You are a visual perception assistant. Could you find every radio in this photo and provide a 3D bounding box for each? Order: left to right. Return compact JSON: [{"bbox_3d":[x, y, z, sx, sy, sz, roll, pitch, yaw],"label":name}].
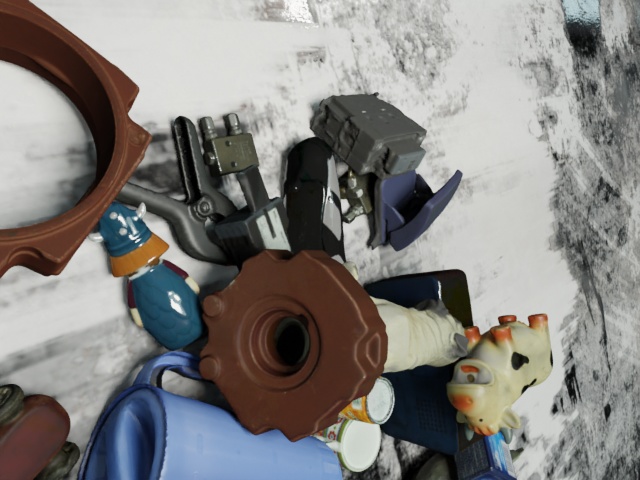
[{"bbox_3d":[0.140,0.159,0.733,0.073,0.131,0.229,-5,88,-44],"label":"radio"}]

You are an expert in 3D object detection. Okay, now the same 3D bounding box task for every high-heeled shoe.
[{"bbox_3d":[-0.001,-0.002,0.686,0.145,0.086,0.248,-63,148,-63],"label":"high-heeled shoe"}]

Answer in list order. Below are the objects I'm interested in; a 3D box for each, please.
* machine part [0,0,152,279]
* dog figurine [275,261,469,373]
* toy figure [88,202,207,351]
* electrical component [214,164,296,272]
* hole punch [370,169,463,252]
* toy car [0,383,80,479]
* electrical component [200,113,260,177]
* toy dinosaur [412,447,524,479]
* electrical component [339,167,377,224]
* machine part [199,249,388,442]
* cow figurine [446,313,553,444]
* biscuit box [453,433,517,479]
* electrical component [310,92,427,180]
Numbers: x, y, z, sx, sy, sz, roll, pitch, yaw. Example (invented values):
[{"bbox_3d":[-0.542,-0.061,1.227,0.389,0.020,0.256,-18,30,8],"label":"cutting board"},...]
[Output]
[{"bbox_3d":[-0.253,-0.081,0.413,0.201,0.087,0.201,37,62,-21],"label":"machine part"},{"bbox_3d":[0.057,0.123,0.618,0.190,0.172,0.121,26,52,-39],"label":"dog figurine"},{"bbox_3d":[-0.167,0.034,0.520,0.064,0.058,0.154,-39,106,-44],"label":"toy figure"},{"bbox_3d":[-0.072,-0.017,0.575,0.075,0.048,0.119,-46,120,-50],"label":"electrical component"},{"bbox_3d":[0.139,-0.048,0.766,0.142,0.092,0.115,-46,145,-41],"label":"hole punch"},{"bbox_3d":[-0.276,0.203,0.402,0.202,0.053,0.089,-53,129,-37],"label":"toy car"},{"bbox_3d":[-0.103,-0.097,0.617,0.063,0.021,0.094,-22,100,-42],"label":"electrical component"},{"bbox_3d":[0.176,0.379,0.757,0.405,0.131,0.192,-43,114,-44],"label":"toy dinosaur"},{"bbox_3d":[0.061,-0.077,0.749,0.102,0.045,0.078,-34,106,-40],"label":"electrical component"},{"bbox_3d":[-0.029,0.094,0.500,0.056,0.180,0.179,14,74,-67],"label":"machine part"},{"bbox_3d":[0.222,0.166,0.664,0.195,0.085,0.127,-8,84,-44],"label":"cow figurine"},{"bbox_3d":[0.223,0.258,0.780,0.059,0.063,0.203,32,35,-24],"label":"biscuit box"},{"bbox_3d":[0.073,-0.138,0.713,0.115,0.058,0.134,-22,58,-41],"label":"electrical component"}]
